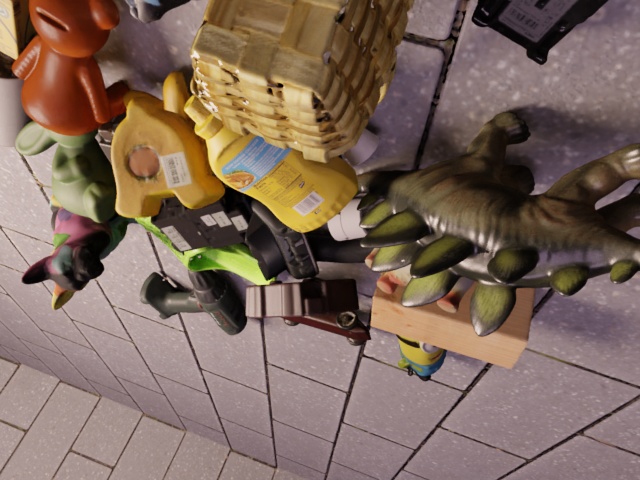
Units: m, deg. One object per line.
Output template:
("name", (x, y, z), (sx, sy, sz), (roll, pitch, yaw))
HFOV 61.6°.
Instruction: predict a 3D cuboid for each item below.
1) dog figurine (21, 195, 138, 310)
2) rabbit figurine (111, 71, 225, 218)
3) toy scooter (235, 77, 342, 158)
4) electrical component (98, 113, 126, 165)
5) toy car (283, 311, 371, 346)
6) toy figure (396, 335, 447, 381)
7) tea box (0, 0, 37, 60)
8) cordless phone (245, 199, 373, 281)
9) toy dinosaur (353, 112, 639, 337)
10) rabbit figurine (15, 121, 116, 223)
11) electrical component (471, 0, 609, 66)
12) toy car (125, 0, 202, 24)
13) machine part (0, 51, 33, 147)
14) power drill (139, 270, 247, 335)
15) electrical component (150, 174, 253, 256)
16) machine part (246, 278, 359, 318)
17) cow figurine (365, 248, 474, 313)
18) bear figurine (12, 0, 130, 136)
("dog figurine", (-0.414, 0.004, 0.894), (0.192, 0.219, 0.108), (4, 139, 27))
("rabbit figurine", (-0.182, -0.112, 0.655), (0.122, 0.173, 0.162), (-19, 97, 15))
("toy scooter", (-0.072, -0.119, 0.635), (0.135, 0.075, 0.183), (-10, 139, 43))
("electrical component", (-0.263, -0.127, 0.737), (0.045, 0.078, 0.102), (15, 146, 11))
("toy car", (0.000, 0.138, 0.973), (0.202, 0.053, 0.089), (11, 150, 27))
("toy figure", (0.166, 0.170, 0.890), (0.089, 0.082, 0.180), (11, 147, 16))
("tea box", (-0.395, -0.292, 0.594), (0.169, 0.068, 0.098), (30, 148, -11))
("cordless phone", (-0.002, -0.003, 0.768), (0.184, 0.089, 0.146), (0, 142, 15))
("toy dinosaur", (0.136, -0.028, 0.519), (0.105, 0.198, 0.472), (57, 167, -26))
("rabbit figurine", (-0.345, -0.136, 0.776), (0.159, 0.121, 0.170), (20, 130, 19))
("electrical component", (0.176, -0.196, 0.391), (0.075, 0.048, 0.119), (30, 149, -11))
("toy car", (-0.138, -0.268, 0.451), (0.103, 0.109, 0.161), (51, 156, 0))
("machine part", (-0.433, -0.201, 0.741), (0.079, 0.079, 0.243), (32, 146, -12))
("power drill", (-0.260, 0.108, 1.083), (0.207, 0.086, 0.231), (-4, 141, 25))
("electrical component", (-0.163, -0.036, 0.783), (0.134, 0.058, 0.114), (-14, 152, 2))
("machine part", (-0.028, 0.089, 0.844), (0.179, 0.056, 0.179), (-3, 176, 0))
("cow figurine", (0.166, 0.018, 0.655), (0.195, 0.127, 0.085), (11, 147, 45))
("bear figurine", (-0.275, -0.219, 0.607), (0.120, 0.132, 0.195), (25, 129, -8))
